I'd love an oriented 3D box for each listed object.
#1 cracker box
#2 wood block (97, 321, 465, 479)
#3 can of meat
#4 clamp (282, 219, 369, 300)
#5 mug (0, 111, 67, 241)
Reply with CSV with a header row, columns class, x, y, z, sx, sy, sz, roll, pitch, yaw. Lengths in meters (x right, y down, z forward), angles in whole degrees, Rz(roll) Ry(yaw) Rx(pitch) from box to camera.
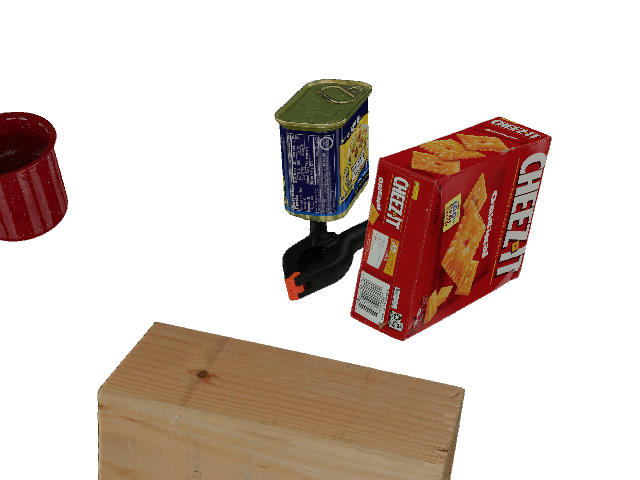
class,x,y,z,sx,sy,sz,roll,pitch,yaw
cracker box,0.129,-0.015,1.019,0.072,0.164,0.213,26,31,32
wood block,-0.023,0.127,0.660,0.206,0.090,0.090,11,27,12
can of meat,0.005,-0.073,0.856,0.057,0.084,0.102,7,29,18
clamp,0.019,0.007,1.198,0.120,0.039,0.171,-3,36,28
mug,-0.274,-0.061,0.948,0.093,0.081,0.117,-14,44,-10
